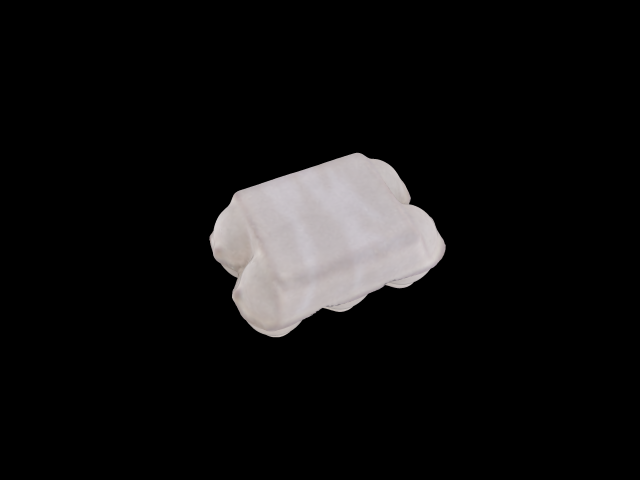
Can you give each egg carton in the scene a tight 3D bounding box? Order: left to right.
[{"bbox_3d":[0.004,0.001,0.400,0.150,0.069,0.107,-21,55,-15],"label":"egg carton"}]
